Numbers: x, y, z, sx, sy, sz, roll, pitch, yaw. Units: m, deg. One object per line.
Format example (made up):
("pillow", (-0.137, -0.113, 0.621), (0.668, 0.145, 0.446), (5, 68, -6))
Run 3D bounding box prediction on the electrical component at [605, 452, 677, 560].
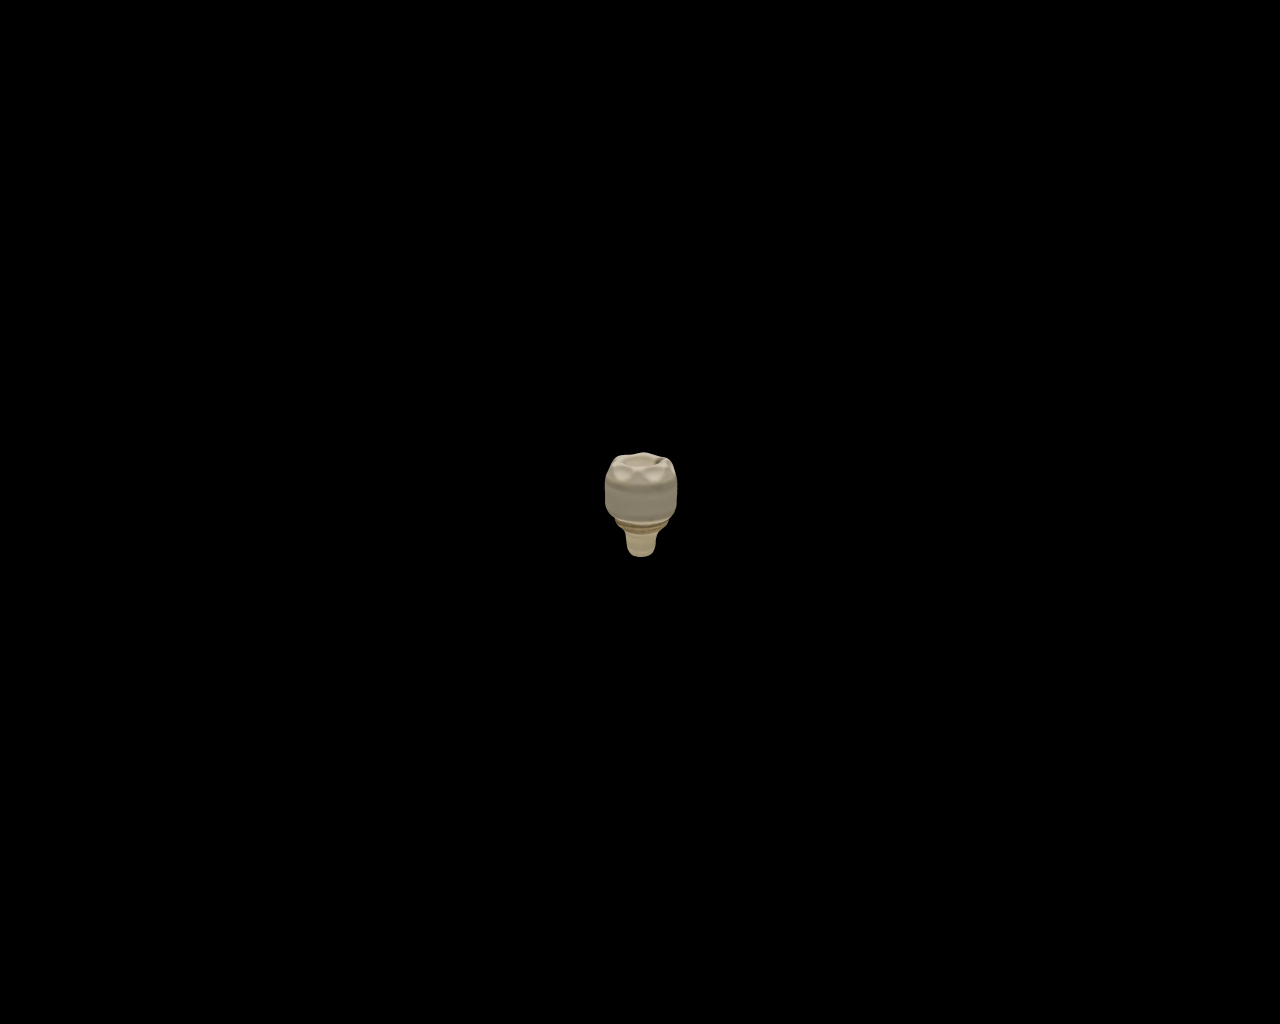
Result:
("electrical component", (0.001, -0.003, 0.650), (0.043, 0.062, 0.043), (0, 18, 0))
